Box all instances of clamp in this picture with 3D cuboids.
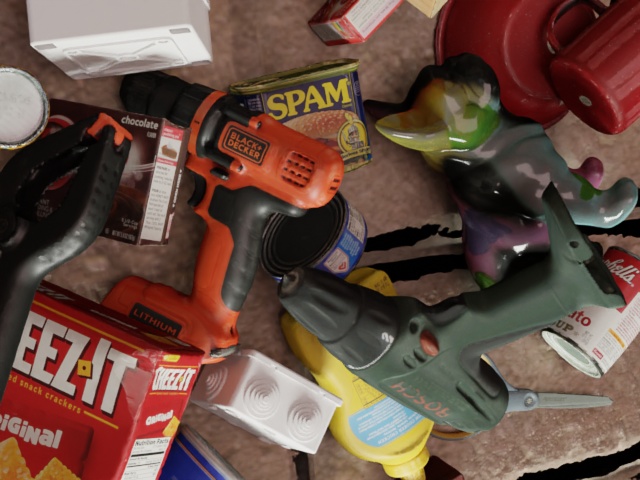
[{"bbox_3d":[-0.200,0.007,0.711,0.210,0.165,0.036,-42,148,4],"label":"clamp"}]

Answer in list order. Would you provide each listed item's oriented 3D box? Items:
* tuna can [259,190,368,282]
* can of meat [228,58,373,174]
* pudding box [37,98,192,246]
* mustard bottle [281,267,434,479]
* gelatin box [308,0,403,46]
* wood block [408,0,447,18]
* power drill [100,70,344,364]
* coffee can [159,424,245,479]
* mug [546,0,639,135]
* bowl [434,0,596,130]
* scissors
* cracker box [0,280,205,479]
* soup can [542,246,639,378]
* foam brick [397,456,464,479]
[{"bbox_3d":[-0.006,0.001,0.837,0.033,0.086,0.086,42,81,-38],"label":"tuna can"},{"bbox_3d":[-0.013,-0.091,0.839,0.102,0.057,0.084,-16,106,-18],"label":"can of meat"},{"bbox_3d":[-0.152,-0.048,0.761,0.039,0.114,0.090,7,95,-62],"label":"pudding box"},{"bbox_3d":[0.046,0.126,0.892,0.096,0.058,0.191,-31,107,-21],"label":"mustard bottle"},{"bbox_3d":[0.039,-0.193,0.836,0.030,0.073,0.089,45,81,-21],"label":"gelatin box"},{"bbox_3d":[0.032,-0.269,0.766,0.206,0.091,0.090,40,80,7],"label":"wood block"},{"bbox_3d":[-0.095,-0.018,0.789,0.184,0.057,0.188,26,101,17],"label":"power drill"},{"bbox_3d":[-0.116,0.228,0.818,0.140,0.103,0.102,-45,111,-10],"label":"coffee can"},{"bbox_3d":[0.232,-0.147,0.857,0.081,0.093,0.117,-41,82,-7],"label":"mug"},{"bbox_3d":[0.181,-0.166,0.906,0.161,0.055,0.162,-3,99,-22],"label":"bowl"},{"bbox_3d":[0.179,0.128,0.969,0.201,0.016,0.096,-11,102,-20],"label":"scissors"},{"bbox_3d":[-0.197,0.146,0.744,0.164,0.072,0.214,21,91,21],"label":"cracker box"},{"bbox_3d":[0.257,0.065,0.963,0.068,0.069,0.102,44,81,-21],"label":"soup can"},{"bbox_3d":[0.090,0.235,0.928,0.078,0.053,0.051,-28,107,-15],"label":"foam brick"}]
